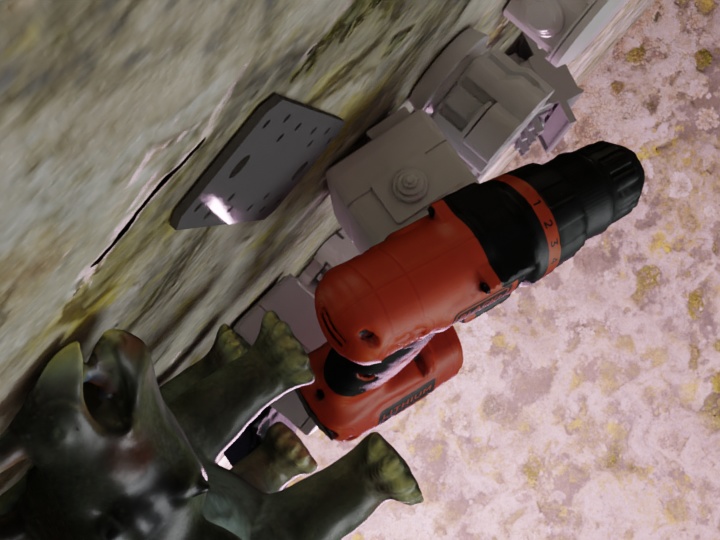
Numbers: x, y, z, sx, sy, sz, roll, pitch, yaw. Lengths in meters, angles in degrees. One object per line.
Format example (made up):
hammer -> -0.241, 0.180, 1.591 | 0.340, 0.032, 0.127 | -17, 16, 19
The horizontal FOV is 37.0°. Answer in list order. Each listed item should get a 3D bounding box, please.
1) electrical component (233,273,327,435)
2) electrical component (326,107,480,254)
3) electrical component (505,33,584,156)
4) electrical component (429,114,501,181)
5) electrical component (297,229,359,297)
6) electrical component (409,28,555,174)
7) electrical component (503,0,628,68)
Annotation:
electrical component -> -0.037, 0.063, 0.692 | 0.061, 0.096, 0.061 | -46, 175, -27
electrical component -> 0.020, -0.041, 0.565 | 0.062, 0.061, 0.096 | -34, 169, -5
electrical component -> 0.133, -0.136, 0.875 | 0.063, 0.078, 0.121 | -27, 175, -1
electrical component -> 0.053, -0.074, 0.662 | 0.045, 0.055, 0.045 | -48, 176, -5
electrical component -> 0.000, 0.000, 0.795 | 0.050, 0.056, 0.089 | -51, 175, 31
electrical component -> 0.065, -0.094, 0.588 | 0.058, 0.057, 0.078 | -51, 176, 29
electrical component -> 0.129, -0.165, 0.642 | 0.080, 0.051, 0.080 | -48, 176, -4
